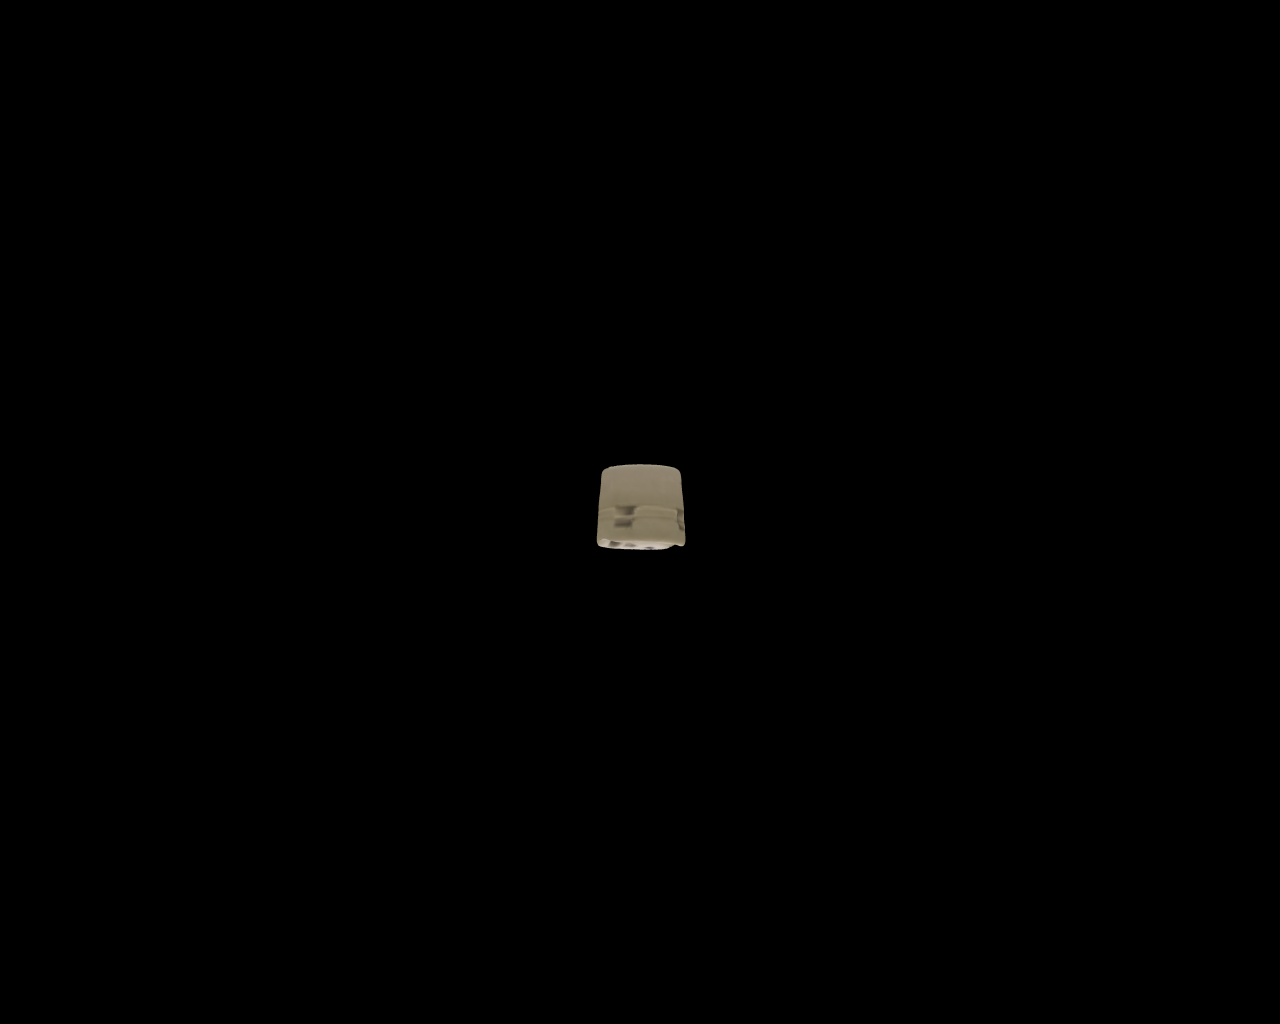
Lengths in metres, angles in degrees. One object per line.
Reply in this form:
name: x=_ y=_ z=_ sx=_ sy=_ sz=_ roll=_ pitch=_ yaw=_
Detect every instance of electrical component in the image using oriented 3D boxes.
electrical component: x=0.001 y=-0.003 z=0.650 sx=0.055 sy=0.047 sz=0.055 roll=0 pitch=-7 yaw=0
